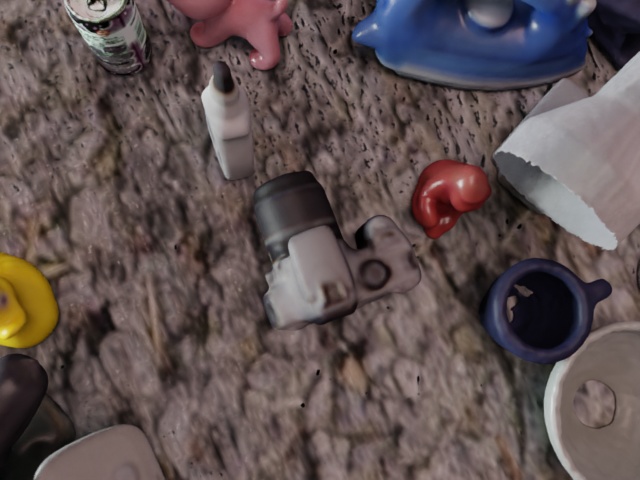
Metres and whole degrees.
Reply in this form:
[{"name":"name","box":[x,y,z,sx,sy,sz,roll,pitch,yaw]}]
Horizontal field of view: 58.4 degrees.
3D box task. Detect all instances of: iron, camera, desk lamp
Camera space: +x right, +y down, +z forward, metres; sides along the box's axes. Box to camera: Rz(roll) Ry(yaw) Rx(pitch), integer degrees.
[{"name":"iron","box":[0.169,-0.225,0.553,0.258,0.141,0.119,10,81,-5]},{"name":"camera","box":[0.005,0.002,0.521,0.143,0.100,0.137,-20,84,-9]},{"name":"desk lamp","box":[0.235,-0.087,0.504,0.118,0.213,0.203,41,79,1]}]

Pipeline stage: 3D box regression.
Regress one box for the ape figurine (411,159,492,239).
[{"name":"ape figurine","box":[0.130,-0.046,0.547,0.078,0.092,0.076,-4,82,-7]}]

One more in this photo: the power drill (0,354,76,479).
[{"name":"power drill","box":[-0.258,0.167,0.411,0.075,0.208,0.230,42,79,1]}]

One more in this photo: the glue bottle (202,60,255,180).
[{"name":"glue bottle","box":[-0.079,-0.108,0.490,0.037,0.173,0.078,-17,84,-8]}]

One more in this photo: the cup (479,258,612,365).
[{"name":"cup","box":[0.201,0.063,0.538,0.118,0.095,0.092,-18,84,-9]}]

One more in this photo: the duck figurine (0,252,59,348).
[{"name":"duck figurine","box":[-0.283,0.049,0.488,0.104,0.086,0.077,42,80,1]}]

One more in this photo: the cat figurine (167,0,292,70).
[{"name":"cat figurine","box":[-0.089,-0.227,0.535,0.128,0.117,0.067,16,80,-4]}]

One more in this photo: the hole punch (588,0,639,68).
[{"name":"hole punch","box":[0.342,-0.253,0.603,0.109,0.091,0.101,-40,88,-10]}]

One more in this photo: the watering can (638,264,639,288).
[{"name":"watering can","box":[0.387,0.023,0.515,0.173,0.194,0.101,41,80,1]}]

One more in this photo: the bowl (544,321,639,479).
[{"name":"bowl","box":[0.280,0.162,0.543,0.167,0.074,0.167,1,82,-6]}]

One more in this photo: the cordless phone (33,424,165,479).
[{"name":"cordless phone","box":[-0.169,0.227,0.425,0.094,0.185,0.147,-23,85,-9]}]
